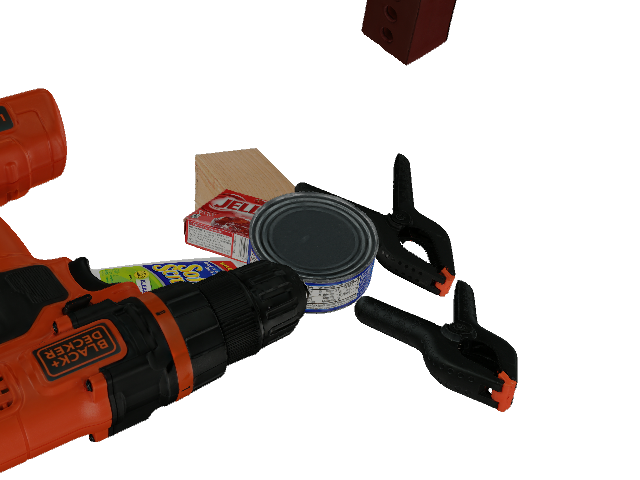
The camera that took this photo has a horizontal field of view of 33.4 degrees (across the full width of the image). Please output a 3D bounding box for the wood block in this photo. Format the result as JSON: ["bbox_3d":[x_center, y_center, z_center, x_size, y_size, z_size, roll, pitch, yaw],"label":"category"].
[{"bbox_3d":[-0.088,-0.038,1.363,0.090,0.090,0.206,-8,28,-22],"label":"wood block"}]

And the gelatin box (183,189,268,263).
[{"bbox_3d":[-0.066,-0.012,0.952,0.089,0.030,0.073,17,30,21],"label":"gelatin box"}]

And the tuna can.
[{"bbox_3d":[-0.006,0.008,0.708,0.086,0.034,0.086,4,43,-4],"label":"tuna can"}]

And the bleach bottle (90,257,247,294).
[{"bbox_3d":[-0.135,0.056,1.172,0.250,0.068,0.103,-10,36,-12],"label":"bleach bottle"}]

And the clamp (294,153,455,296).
[{"bbox_3d":[0.076,-0.016,1.232,0.164,0.210,0.036,-13,-39,-26],"label":"clamp"}]

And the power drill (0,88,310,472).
[{"bbox_3d":[-0.122,0.007,0.516,0.184,0.057,0.188,-22,55,-28],"label":"power drill"}]

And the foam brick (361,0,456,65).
[{"bbox_3d":[0.071,-0.188,0.834,0.051,0.053,0.078,-37,-25,-28],"label":"foam brick"}]

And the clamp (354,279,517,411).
[{"bbox_3d":[0.123,0.085,0.930,0.120,0.039,0.172,-19,39,-29],"label":"clamp"}]
